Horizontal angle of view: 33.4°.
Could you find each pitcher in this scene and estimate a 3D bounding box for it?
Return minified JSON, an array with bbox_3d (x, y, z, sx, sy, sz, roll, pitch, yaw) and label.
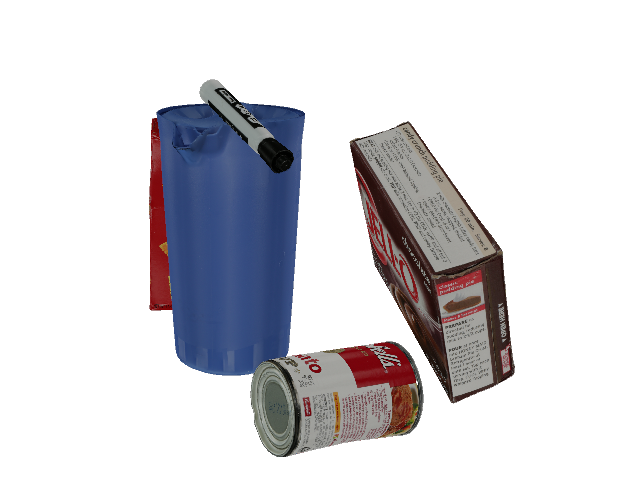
[{"bbox_3d":[-0.077,-0.007,0.995,0.149,0.243,0.145,-4,16,-20],"label":"pitcher"}]

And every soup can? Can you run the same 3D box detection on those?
[{"bbox_3d":[0.010,0.110,0.743,0.102,0.068,0.069,-5,2,-30],"label":"soup can"}]

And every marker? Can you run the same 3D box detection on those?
[{"bbox_3d":[-0.054,-0.083,0.777,0.020,0.020,0.121,0,32,-36],"label":"marker"}]

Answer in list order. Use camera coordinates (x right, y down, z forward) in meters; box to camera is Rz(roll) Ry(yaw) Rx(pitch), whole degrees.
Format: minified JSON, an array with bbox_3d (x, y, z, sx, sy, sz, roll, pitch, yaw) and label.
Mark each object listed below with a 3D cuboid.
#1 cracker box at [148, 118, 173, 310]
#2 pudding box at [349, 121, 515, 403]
[{"bbox_3d":[-0.113,-0.027,1.221,0.164,0.214,0.072,1,22,-8],"label":"cracker box"},{"bbox_3d":[0.054,0.009,0.529,0.039,0.090,0.113,-22,43,-7],"label":"pudding box"}]
